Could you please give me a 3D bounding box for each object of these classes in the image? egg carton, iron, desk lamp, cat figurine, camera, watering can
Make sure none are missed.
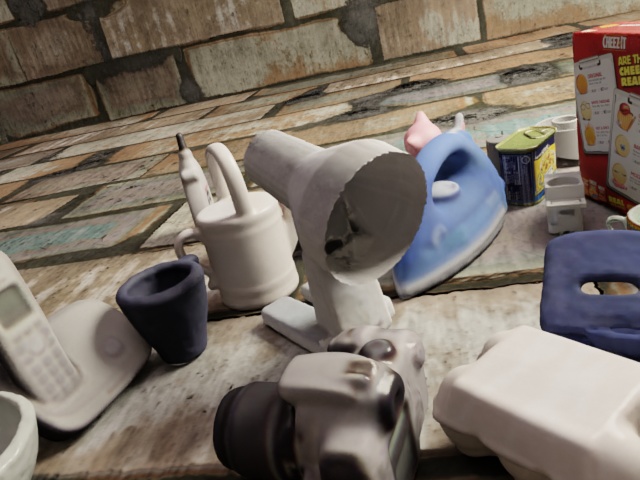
[{"bbox_3d":[0.155,0.117,0.377,0.107,0.069,0.149,-29,27,-32],"label":"egg carton"},{"bbox_3d":[0.141,-0.054,0.691,0.118,0.142,0.259,2,27,32],"label":"iron"},{"bbox_3d":[0.005,0.002,0.543,0.118,0.214,0.202,-28,27,-31],"label":"desk lamp"},{"bbox_3d":[0.189,-0.155,0.933,0.128,0.118,0.067,-21,24,-18],"label":"cat figurine"},{"bbox_3d":[0.000,0.121,0.415,0.136,0.101,0.143,-4,25,23],"label":"camera"},{"bbox_3d":[-0.089,-0.026,0.688,0.173,0.194,0.100,-31,28,-36],"label":"watering can"}]

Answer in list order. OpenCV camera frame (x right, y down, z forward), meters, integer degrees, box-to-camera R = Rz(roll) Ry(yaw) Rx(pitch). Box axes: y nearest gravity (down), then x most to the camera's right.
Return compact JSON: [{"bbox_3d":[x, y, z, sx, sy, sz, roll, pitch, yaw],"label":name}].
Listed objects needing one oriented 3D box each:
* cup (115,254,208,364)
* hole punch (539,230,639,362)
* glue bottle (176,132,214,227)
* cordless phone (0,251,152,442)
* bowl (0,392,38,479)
[{"bbox_3d":[-0.153,0.075,0.616,0.091,0.095,0.118,-6,24,19],"label":"cup"},{"bbox_3d":[0.236,0.050,0.460,0.108,0.091,0.101,-1,26,27],"label":"hole punch"},{"bbox_3d":[-0.204,-0.090,0.932,0.037,0.173,0.078,-15,23,-3],"label":"glue bottle"},{"bbox_3d":[-0.252,0.079,0.546,0.094,0.185,0.148,-5,24,21],"label":"cordless phone"},{"bbox_3d":[-0.290,0.197,0.435,0.167,0.075,0.167,-11,23,5],"label":"bowl"}]
